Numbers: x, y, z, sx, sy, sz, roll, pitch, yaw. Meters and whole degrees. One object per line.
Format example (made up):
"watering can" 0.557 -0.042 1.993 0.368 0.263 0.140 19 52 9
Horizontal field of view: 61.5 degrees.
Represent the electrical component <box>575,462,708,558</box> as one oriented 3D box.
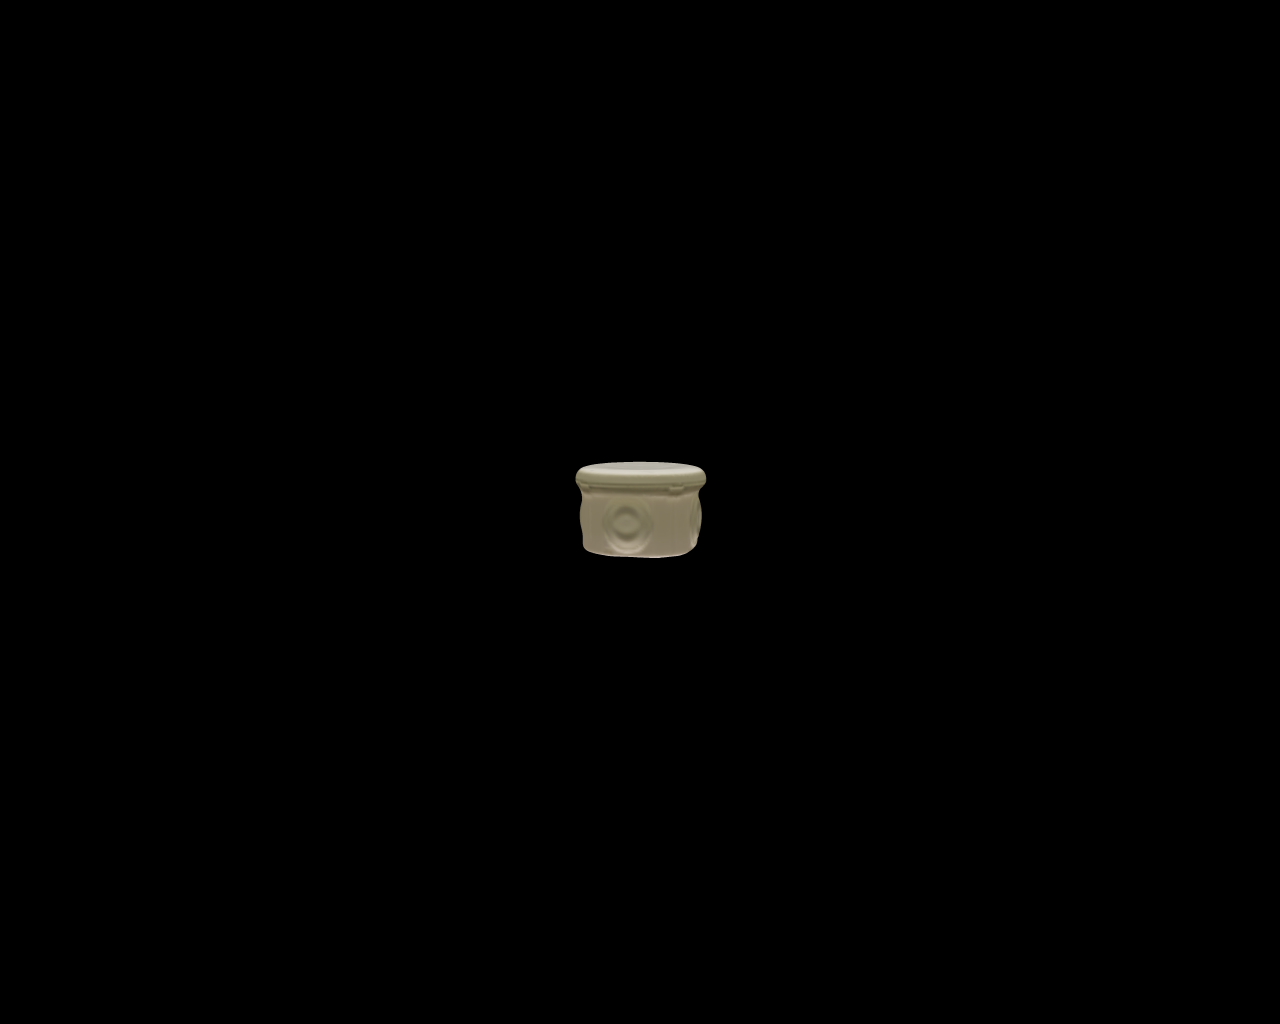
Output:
"electrical component" 0.001 -0.003 0.650 0.080 0.051 0.080 0 7 0
